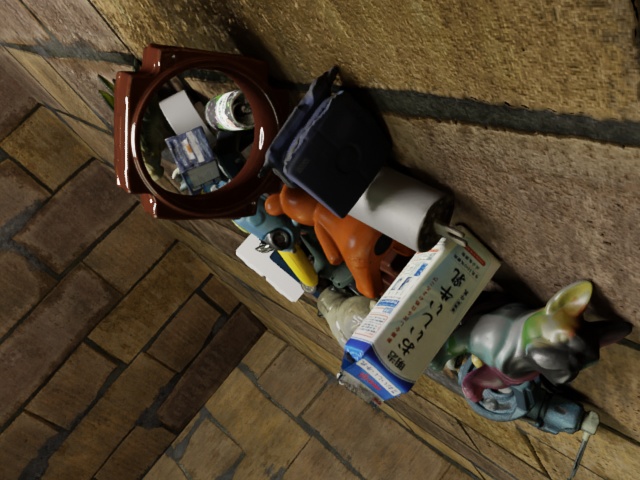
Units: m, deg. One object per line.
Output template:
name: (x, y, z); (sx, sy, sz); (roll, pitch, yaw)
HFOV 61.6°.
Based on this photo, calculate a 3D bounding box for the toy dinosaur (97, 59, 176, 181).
toy dinosaur: (-0.316, -0.207, 0.972); (0.472, 0.105, 0.198); (52, 172, 49)

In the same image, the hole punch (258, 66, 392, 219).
hole punch: (0.011, -0.097, 0.592); (0.092, 0.142, 0.115); (37, 178, 20)

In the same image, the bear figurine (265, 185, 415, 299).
bear figurine: (0.025, -0.024, 0.777); (0.196, 0.120, 0.131); (30, 165, 38)

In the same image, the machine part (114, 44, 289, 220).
machine part: (-0.144, -0.128, 0.661); (0.087, 0.201, 0.200); (31, 119, 54)

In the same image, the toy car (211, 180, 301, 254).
toy car: (-0.087, -0.057, 0.851); (0.161, 0.103, 0.109); (37, 178, -25)

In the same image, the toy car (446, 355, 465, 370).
toy car: (0.222, 0.190, 1.024); (0.074, 0.056, 0.201); (27, 159, 41)

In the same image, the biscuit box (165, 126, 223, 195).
biscuit box: (-0.198, -0.114, 0.885); (0.063, 0.059, 0.202); (64, 170, 8)

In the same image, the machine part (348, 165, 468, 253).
machine part: (0.072, -0.054, 0.656); (0.243, 0.079, 0.079); (32, 163, 31)

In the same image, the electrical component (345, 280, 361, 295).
electrical component: (0.075, 0.086, 1.097); (0.119, 0.048, 0.075); (41, 164, -2)

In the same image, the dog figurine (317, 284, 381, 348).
dog figurine: (0.059, 0.126, 1.012); (0.191, 0.121, 0.172); (51, 137, 39)

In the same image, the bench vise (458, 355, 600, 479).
bench vise: (0.310, 0.234, 0.822); (0.224, 0.129, 0.240); (31, 170, 34)

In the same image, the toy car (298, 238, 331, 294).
toy car: (-0.047, 0.020, 1.102); (0.053, 0.089, 0.202); (-36, 92, 35)

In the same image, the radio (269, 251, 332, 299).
radio: (-0.004, 0.076, 1.219); (0.229, 0.073, 0.131); (38, 164, 1)

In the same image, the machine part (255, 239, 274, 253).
machine part: (-0.122, -0.042, 1.032); (0.084, 0.039, 0.139); (29, -138, -82)

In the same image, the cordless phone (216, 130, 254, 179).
cordless phone: (-0.153, -0.142, 0.942); (0.184, 0.089, 0.146); (32, 163, 45)

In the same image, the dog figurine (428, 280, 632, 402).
dog figurine: (0.250, 0.105, 0.656); (0.108, 0.191, 0.219); (46, 130, -11)

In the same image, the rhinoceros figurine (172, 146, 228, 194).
rhinoceros figurine: (-0.243, -0.135, 1.115); (0.073, 0.112, 0.190); (44, 164, -25)

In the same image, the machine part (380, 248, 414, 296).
machine part: (0.121, 0.050, 0.876); (0.179, 0.056, 0.179); (36, 165, 11)

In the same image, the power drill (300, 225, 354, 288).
power drill: (-0.002, -0.003, 0.974); (0.232, 0.086, 0.207); (25, 162, 49)
